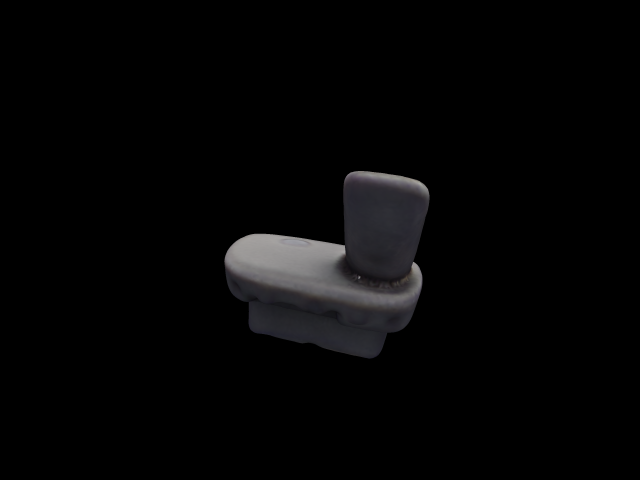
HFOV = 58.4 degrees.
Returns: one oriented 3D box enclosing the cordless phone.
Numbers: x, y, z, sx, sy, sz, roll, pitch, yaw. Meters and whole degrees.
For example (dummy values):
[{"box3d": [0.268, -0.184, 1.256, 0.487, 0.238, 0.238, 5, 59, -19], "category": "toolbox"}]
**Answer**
[{"box3d": [0.004, 0.001, 0.400, 0.147, 0.185, 0.094, 7, 58, 5], "category": "cordless phone"}]
